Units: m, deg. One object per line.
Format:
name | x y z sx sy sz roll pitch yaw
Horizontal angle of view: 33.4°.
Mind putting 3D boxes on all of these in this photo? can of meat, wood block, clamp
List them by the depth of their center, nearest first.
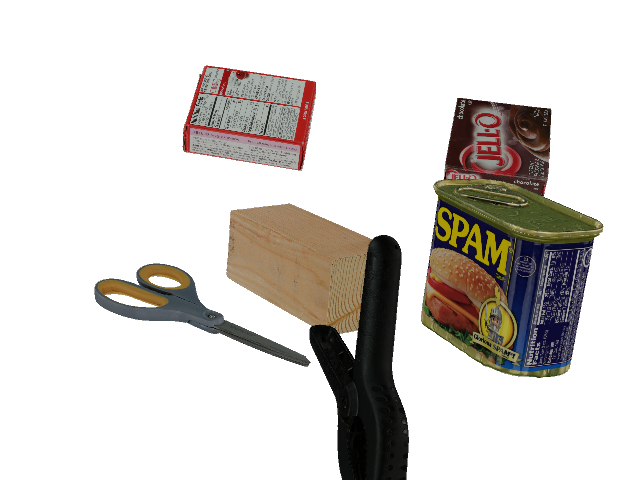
can of meat | 0.101 0.019 0.592 0.057 0.084 0.102 -3 20 -28
clamp | 0.036 0.112 0.790 0.036 0.210 0.165 3 -38 -18
wood block | -0.015 0.029 1.230 0.090 0.090 0.206 -7 20 -36

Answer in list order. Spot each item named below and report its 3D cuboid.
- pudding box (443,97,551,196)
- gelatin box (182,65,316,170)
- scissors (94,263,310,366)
pudding box | 0.162 -0.082 0.976 0.090 0.039 0.113 9 40 7
gelatin box | -0.051 -0.091 0.788 0.089 0.073 0.030 8 -44 1
scissors | -0.093 0.059 0.912 0.202 0.016 0.096 13 26 11
